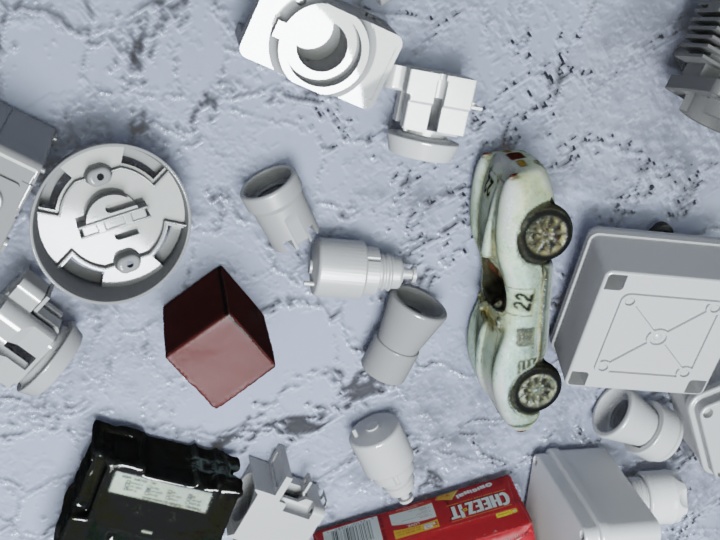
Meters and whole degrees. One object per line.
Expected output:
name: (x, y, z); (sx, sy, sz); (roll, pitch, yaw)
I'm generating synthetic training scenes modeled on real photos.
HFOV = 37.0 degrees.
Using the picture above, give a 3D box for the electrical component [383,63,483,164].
electrical component: (0.044, -0.101, 0.695); (0.066, 0.048, 0.055); (8, 105, -14)

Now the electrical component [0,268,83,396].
electrical component: (-0.221, 0.046, 0.707); (0.057, 0.058, 0.078); (41, 102, -21)

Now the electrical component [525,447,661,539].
electrical component: (0.172, 0.194, 0.814); (0.057, 0.113, 0.078); (-1, 114, -13)

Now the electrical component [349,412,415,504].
electrical component: (0.021, 0.143, 0.804); (0.040, 0.040, 0.078); (-23, 117, 1)

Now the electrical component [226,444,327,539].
electrical component: (-0.063, 0.178, 0.804); (0.064, 0.042, 0.081); (24, 108, -21)

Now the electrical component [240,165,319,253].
electrical component: (-0.052, -0.040, 0.709); (0.040, 0.040, 0.046); (-25, 122, 2)

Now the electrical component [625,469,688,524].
electrical component: (0.226, 0.182, 0.857); (0.062, 0.043, 0.043); (-2, 114, -8)

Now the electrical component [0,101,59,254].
electrical component: (-0.224, -0.058, 0.637); (0.061, 0.096, 0.061); (27, 107, -19)

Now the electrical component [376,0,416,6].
electrical component: (0.036, -0.181, 0.658); (0.061, 0.035, 0.035); (-31, 116, -7)

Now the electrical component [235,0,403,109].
electrical component: (-0.026, -0.141, 0.658); (0.089, 0.055, 0.050); (21, 109, -18)

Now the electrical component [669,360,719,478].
electrical component: (0.304, 0.101, 0.826); (0.113, 0.057, 0.078); (-22, 116, 0)

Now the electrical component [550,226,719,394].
electrical component: (0.203, 0.030, 0.760); (0.109, 0.056, 0.108); (5, 128, -8)

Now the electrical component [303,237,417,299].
electrical component: (0.000, 0.000, 0.735); (0.078, 0.040, 0.040); (4, 113, -12)

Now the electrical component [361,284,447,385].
electrical component: (0.028, 0.049, 0.763); (0.044, 0.044, 0.065); (19, 114, -18)

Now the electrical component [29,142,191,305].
electrical component: (-0.156, -0.032, 0.675); (0.099, 0.064, 0.099); (-4, 105, -17)

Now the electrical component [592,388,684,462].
electrical component: (0.213, 0.118, 0.825); (0.055, 0.045, 0.045); (28, 107, -21)
